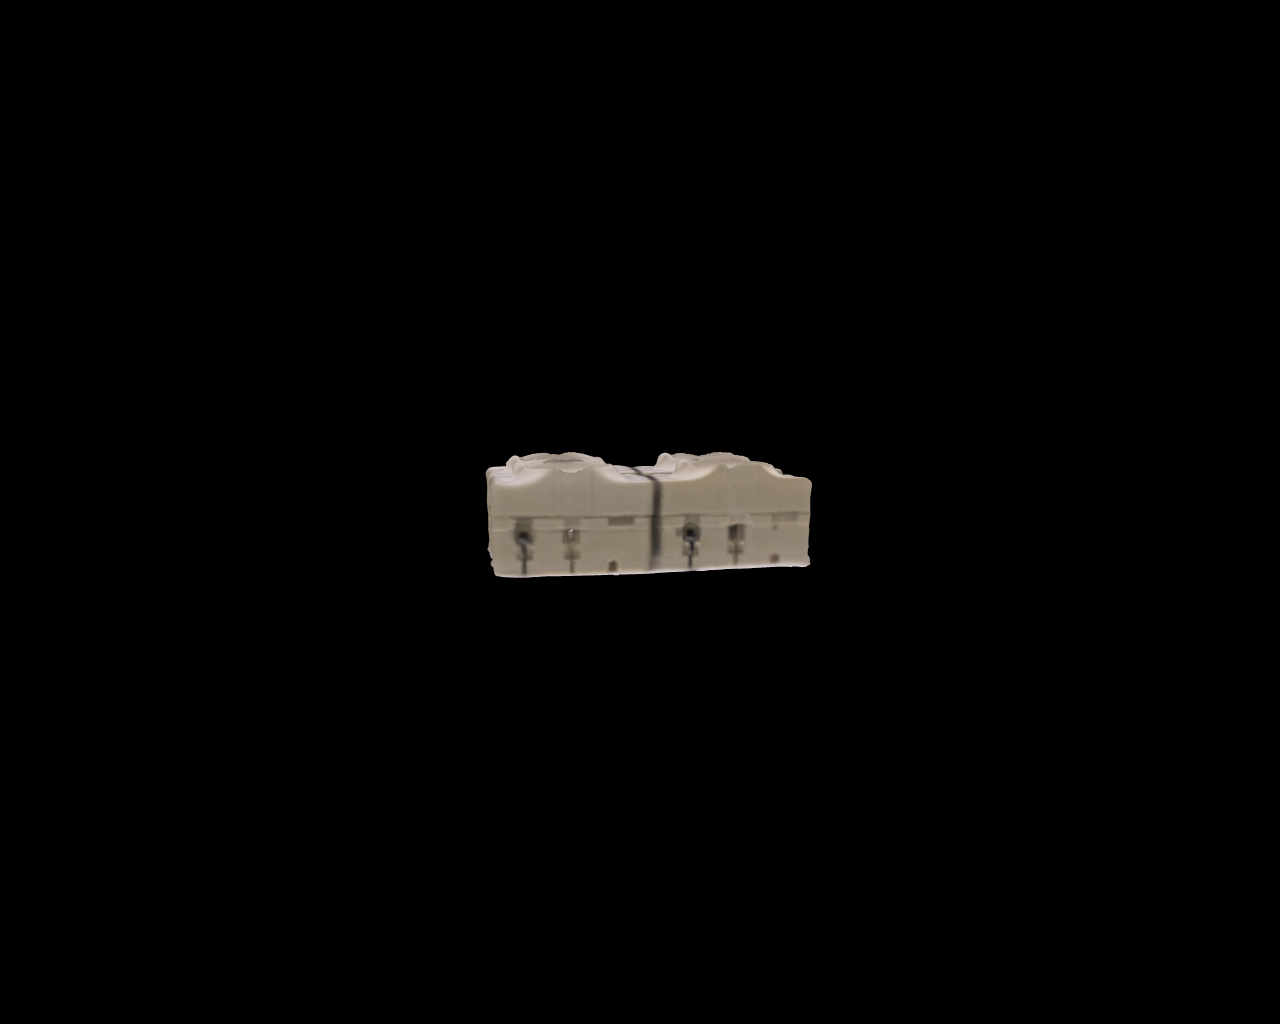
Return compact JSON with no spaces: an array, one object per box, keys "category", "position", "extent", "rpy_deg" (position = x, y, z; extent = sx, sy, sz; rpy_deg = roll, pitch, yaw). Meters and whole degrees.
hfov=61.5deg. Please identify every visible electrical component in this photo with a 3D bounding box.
[{"category":"electrical component","position":[0.001,-0.003,0.650],"extent":[0.186,0.060,0.105],"rpy_deg":[-1,8,-9]}]
